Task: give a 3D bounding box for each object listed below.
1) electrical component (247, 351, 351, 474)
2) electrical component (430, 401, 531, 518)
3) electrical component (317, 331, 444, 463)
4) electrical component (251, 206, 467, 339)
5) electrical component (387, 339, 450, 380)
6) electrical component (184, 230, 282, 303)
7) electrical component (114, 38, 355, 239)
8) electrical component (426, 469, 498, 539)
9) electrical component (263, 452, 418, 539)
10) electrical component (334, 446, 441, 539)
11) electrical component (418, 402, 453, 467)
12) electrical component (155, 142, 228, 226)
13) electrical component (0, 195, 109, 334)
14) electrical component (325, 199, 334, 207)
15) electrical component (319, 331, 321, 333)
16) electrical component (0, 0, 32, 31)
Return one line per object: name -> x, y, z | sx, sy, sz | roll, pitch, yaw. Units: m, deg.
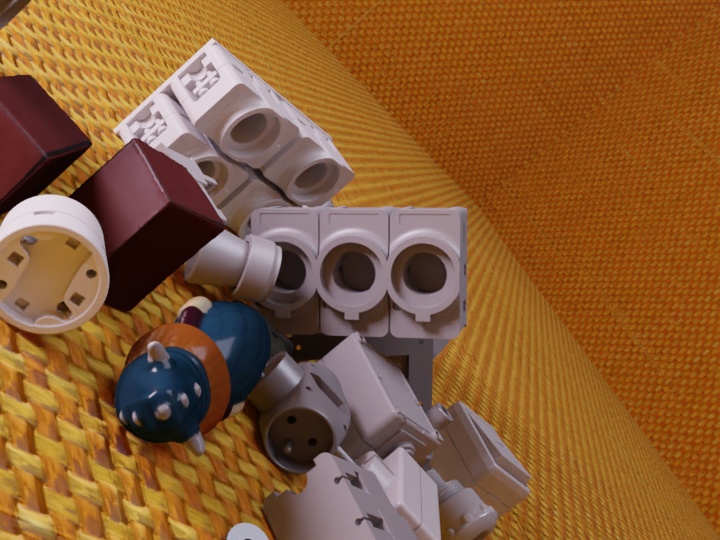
electrical component -> -0.046, 0.077, 0.663 | 0.079, 0.043, 0.077 | 48, 11, -10
electrical component -> 0.094, 0.157, 0.910 | 0.062, 0.061, 0.096 | 41, 14, -40
electrical component -> 0.007, 0.103, 0.741 | 0.062, 0.061, 0.096 | 39, 15, -45
electrical component -> 0.000, 0.000, 0.776 | 0.062, 0.150, 0.089 | -28, 119, -77
electrical component -> 0.024, 0.056, 0.875 | 0.064, 0.099, 0.099 | 55, 10, -8
electrical component -> -0.086, -0.005, 0.728 | 0.055, 0.045, 0.045 | 18, 22, -18
electrical component -> -0.094, -0.092, 0.881 | 0.060, 0.105, 0.186 | 56, 13, 31
electrical component -> 0.067, 0.175, 0.790 | 0.062, 0.048, 0.048 | 49, 9, 29
electrical component -> -0.003, 0.150, 0.569 | 0.056, 0.050, 0.089 | 36, 18, -52
electrical component -> 0.008, 0.138, 0.662 | 0.075, 0.047, 0.083 | 48, 11, -9
electrical component -> 0.040, 0.124, 0.802 | 0.043, 0.062, 0.043 | 48, 11, -12
electrical component -> -0.130, -0.048, 0.759 | 0.063, 0.042, 0.081 | 57, 13, 18
electrical component -> -0.147, -0.005, 0.507 | 0.055, 0.055, 0.047 | 45, 8, -26
electrical component -> -0.044, -0.043, 1.058 | 0.047, 0.055, 0.055 | 57, 12, 19
electrical component -> -0.040, 0.014, 0.914 | 0.099, 0.064, 0.099 | 43, 26, -28
electrical component -> -0.232, -0.159, 0.594 | 0.061, 0.089, 0.150 | 47, 11, -14
